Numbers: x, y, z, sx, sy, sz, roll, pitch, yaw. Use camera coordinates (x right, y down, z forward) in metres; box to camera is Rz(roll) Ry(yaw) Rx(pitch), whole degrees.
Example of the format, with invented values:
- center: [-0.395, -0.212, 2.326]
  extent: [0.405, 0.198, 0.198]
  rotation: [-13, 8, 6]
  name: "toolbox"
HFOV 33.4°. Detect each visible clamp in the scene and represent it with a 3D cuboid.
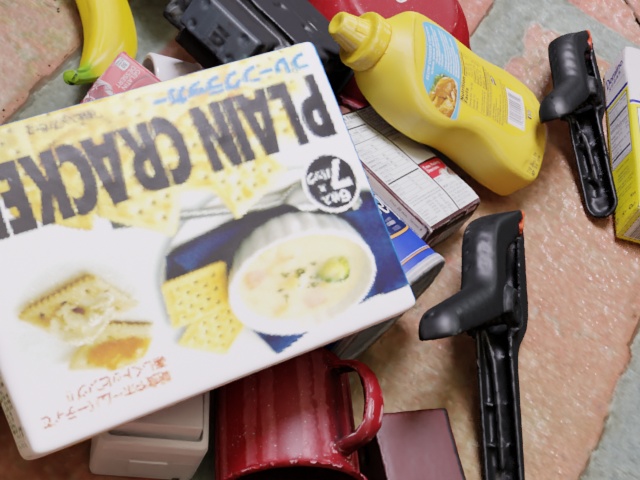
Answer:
- center: [0.210, -0.102, 0.853]
  extent: [0.039, 0.120, 0.171]
  rotation: [-9, 35, 25]
  name: "clamp"
- center: [0.109, 0.044, 0.695]
  extent: [0.036, 0.164, 0.210]
  rotation: [-7, 44, 23]
  name: "clamp"

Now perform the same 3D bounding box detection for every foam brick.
- center: [0.055, 0.149, 0.647]
  extent: [0.051, 0.053, 0.078]
  rotation: [-3, 59, -21]
  name: "foam brick"

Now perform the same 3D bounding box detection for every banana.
- center: [-0.170, -0.182, 0.775]
  extent: [0.069, 0.037, 0.198]
  rotation: [33, 32, -56]
  name: "banana"

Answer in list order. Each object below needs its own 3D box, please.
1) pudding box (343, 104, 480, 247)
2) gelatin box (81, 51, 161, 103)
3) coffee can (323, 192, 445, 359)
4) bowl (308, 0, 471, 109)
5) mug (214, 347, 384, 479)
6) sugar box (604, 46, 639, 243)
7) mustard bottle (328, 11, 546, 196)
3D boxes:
- center: [0.050, -0.044, 0.759]
  extent: [0.113, 0.039, 0.089]
  rotation: [44, 34, 13]
  name: "pudding box"
- center: [-0.130, -0.069, 0.712]
  extent: [0.073, 0.030, 0.089]
  rotation: [38, 79, 0]
  name: "gelatin box"
- center: [-0.005, 0.001, 0.688]
  extent: [0.140, 0.103, 0.102]
  rotation: [45, 56, 12]
  name: "coffee can"
- center: [0.058, -0.175, 0.851]
  extent: [0.162, 0.055, 0.162]
  rotation: [9, 56, -14]
  name: "bowl"
- center: [-0.012, 0.107, 0.616]
  extent: [0.093, 0.117, 0.081]
  rotation: [28, 43, -37]
  name: "mug"
- center: [0.285, -0.072, 0.871]
  extent: [0.093, 0.048, 0.176]
  rotation: [15, 52, -10]
  name: "sugar box"
- center: [0.082, -0.111, 0.772]
  extent: [0.191, 0.058, 0.096]
  rotation: [27, 52, -33]
  name: "mustard bottle"
